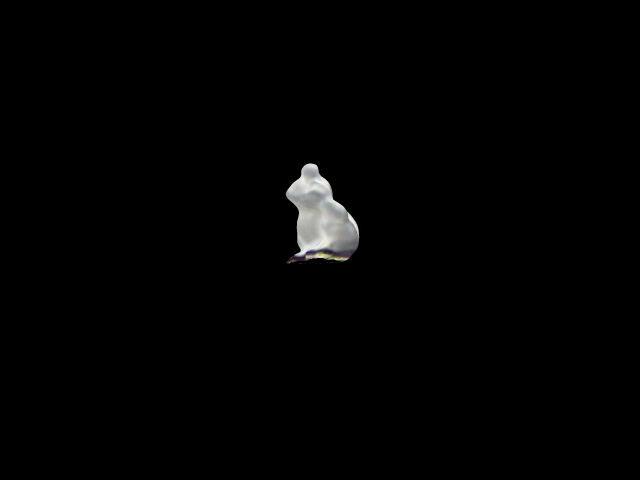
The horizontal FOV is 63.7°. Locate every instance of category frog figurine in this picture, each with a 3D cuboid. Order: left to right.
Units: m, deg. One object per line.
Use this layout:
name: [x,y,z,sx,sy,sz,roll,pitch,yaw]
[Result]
frog figurine: [0.003,-0.043,0.850,0.123,0.161,0.136,2,-10,-11]
